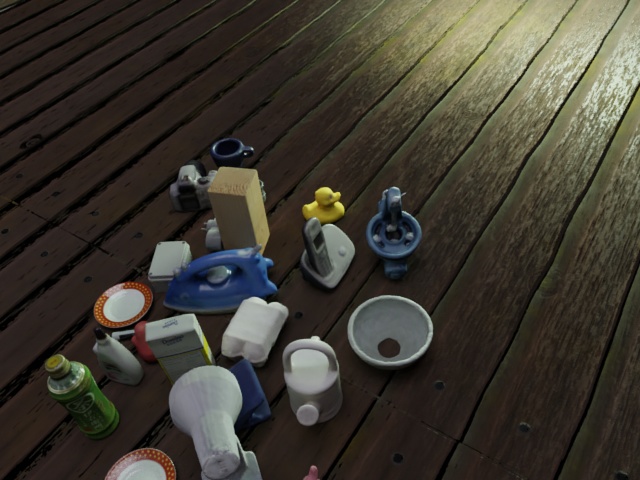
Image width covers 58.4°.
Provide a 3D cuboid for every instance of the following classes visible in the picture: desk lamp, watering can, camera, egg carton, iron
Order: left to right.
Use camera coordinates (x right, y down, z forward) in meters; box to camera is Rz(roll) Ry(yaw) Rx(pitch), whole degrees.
[{"bbox_3d":[-0.322,-0.158,1.512,0.143,0.101,0.136,-8,46,-1],"label":"camera"},{"bbox_3d":[-0.229,0.079,1.247,0.258,0.142,0.118,-11,46,-4],"label":"iron"},{"bbox_3d":[-0.161,0.341,0.939,0.118,0.214,0.202,-19,47,-12],"label":"desk lamp"},{"bbox_3d":[-0.134,0.188,1.183,0.107,0.069,0.150,12,49,17],"label":"egg carton"},{"bbox_3d":[-0.012,0.247,1.026,0.101,0.194,0.172,-17,47,-9],"label":"watering can"}]

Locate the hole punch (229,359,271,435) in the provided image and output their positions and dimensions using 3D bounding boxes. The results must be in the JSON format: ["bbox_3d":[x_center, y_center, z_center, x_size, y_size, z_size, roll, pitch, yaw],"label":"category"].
[{"bbox_3d":[-0.154,0.295,1.067,0.101,0.091,0.108,-21,48,-14],"label":"hole punch"}]

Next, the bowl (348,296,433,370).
[{"bbox_3d":[0.139,0.196,1.141,0.167,0.075,0.167,-3,46,3],"label":"bowl"}]

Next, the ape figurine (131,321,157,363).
[{"bbox_3d":[-0.353,0.202,1.178,0.077,0.092,0.076,2,47,9],"label":"ape figurine"}]

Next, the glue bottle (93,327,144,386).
[{"bbox_3d":[-0.402,0.221,1.108,0.078,0.173,0.037,6,47,13],"label":"glue bottle"}]

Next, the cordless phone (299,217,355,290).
[{"bbox_3d":[0.012,0.005,1.262,0.094,0.185,0.148,15,50,20],"label":"cordless phone"}]

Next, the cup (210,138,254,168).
[{"bbox_3d":[-0.233,-0.217,1.563,0.117,0.095,0.091,-2,46,5],"label":"cup"}]

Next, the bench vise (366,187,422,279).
[{"bbox_3d":[0.149,-0.050,1.274,0.121,0.220,0.207,-17,47,-10],"label":"bench vise"}]

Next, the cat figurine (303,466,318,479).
[{"bbox_3d":[-0.027,0.425,0.911,0.067,0.118,0.128,12,49,18],"label":"cat figurine"}]

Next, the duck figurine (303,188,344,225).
[{"bbox_3d":[0.007,-0.091,1.423,0.104,0.086,0.077,-9,46,-2],"label":"duck figurine"}]
